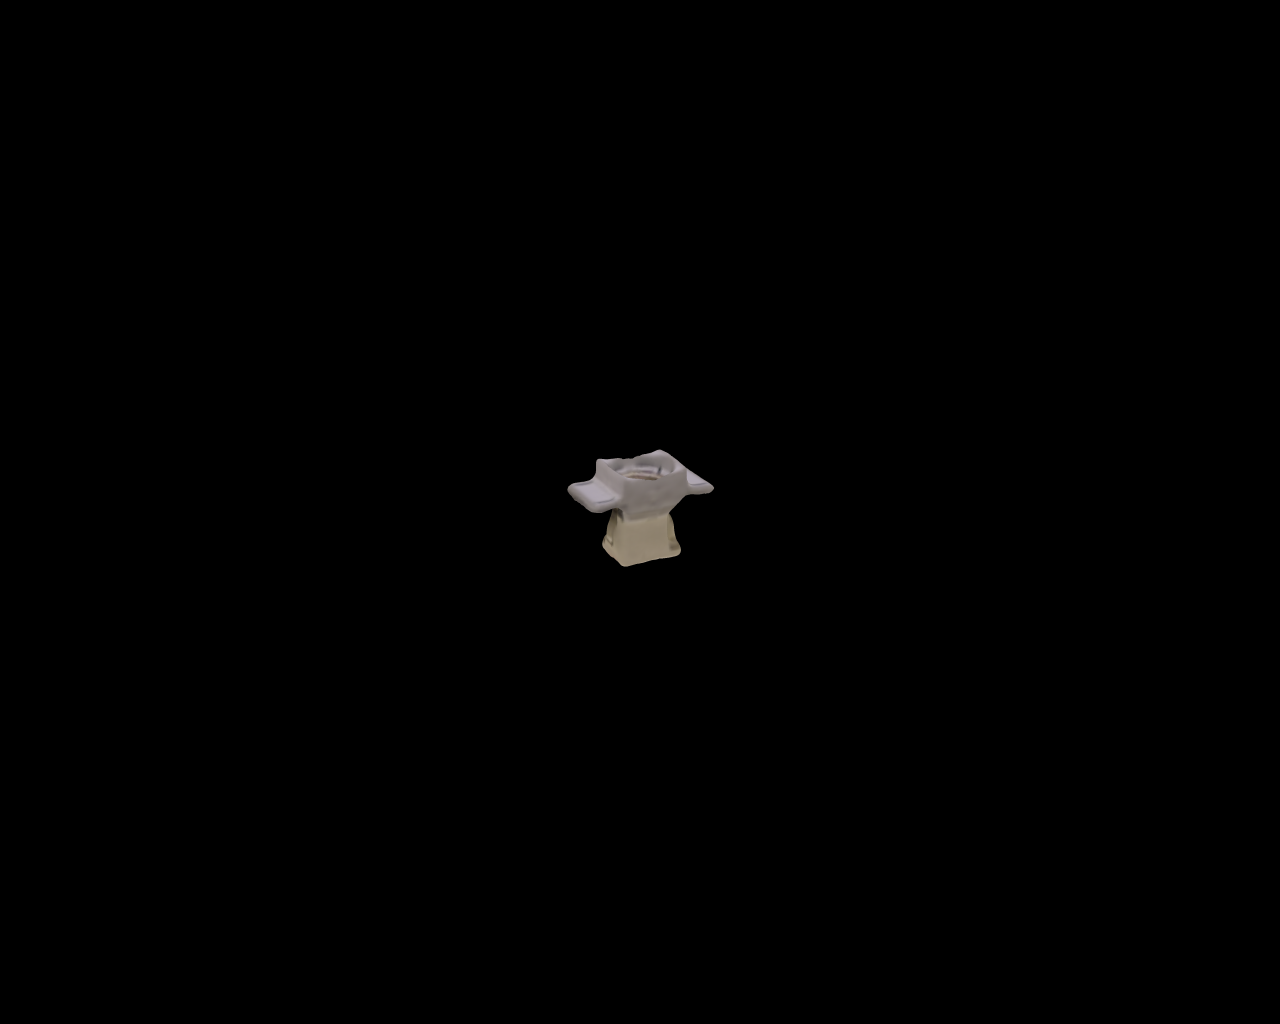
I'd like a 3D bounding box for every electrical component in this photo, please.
[{"bbox_3d":[0.001,-0.003,0.650,0.081,0.063,0.042,-10,24,-22],"label":"electrical component"}]
